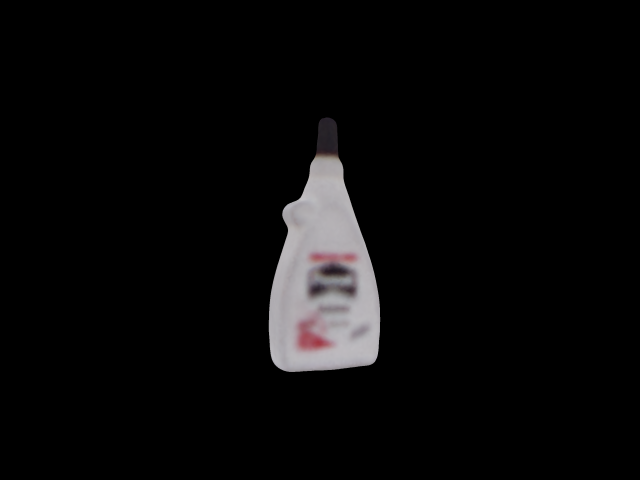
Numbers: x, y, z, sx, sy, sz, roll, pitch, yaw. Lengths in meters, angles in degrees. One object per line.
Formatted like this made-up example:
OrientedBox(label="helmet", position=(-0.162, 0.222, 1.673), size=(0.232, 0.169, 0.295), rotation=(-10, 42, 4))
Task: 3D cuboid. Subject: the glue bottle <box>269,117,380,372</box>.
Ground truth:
OrientedBox(label="glue bottle", position=(0.004, 0.001, 0.400), size=(0.078, 0.173, 0.037), rotation=(0, 0, -24))
